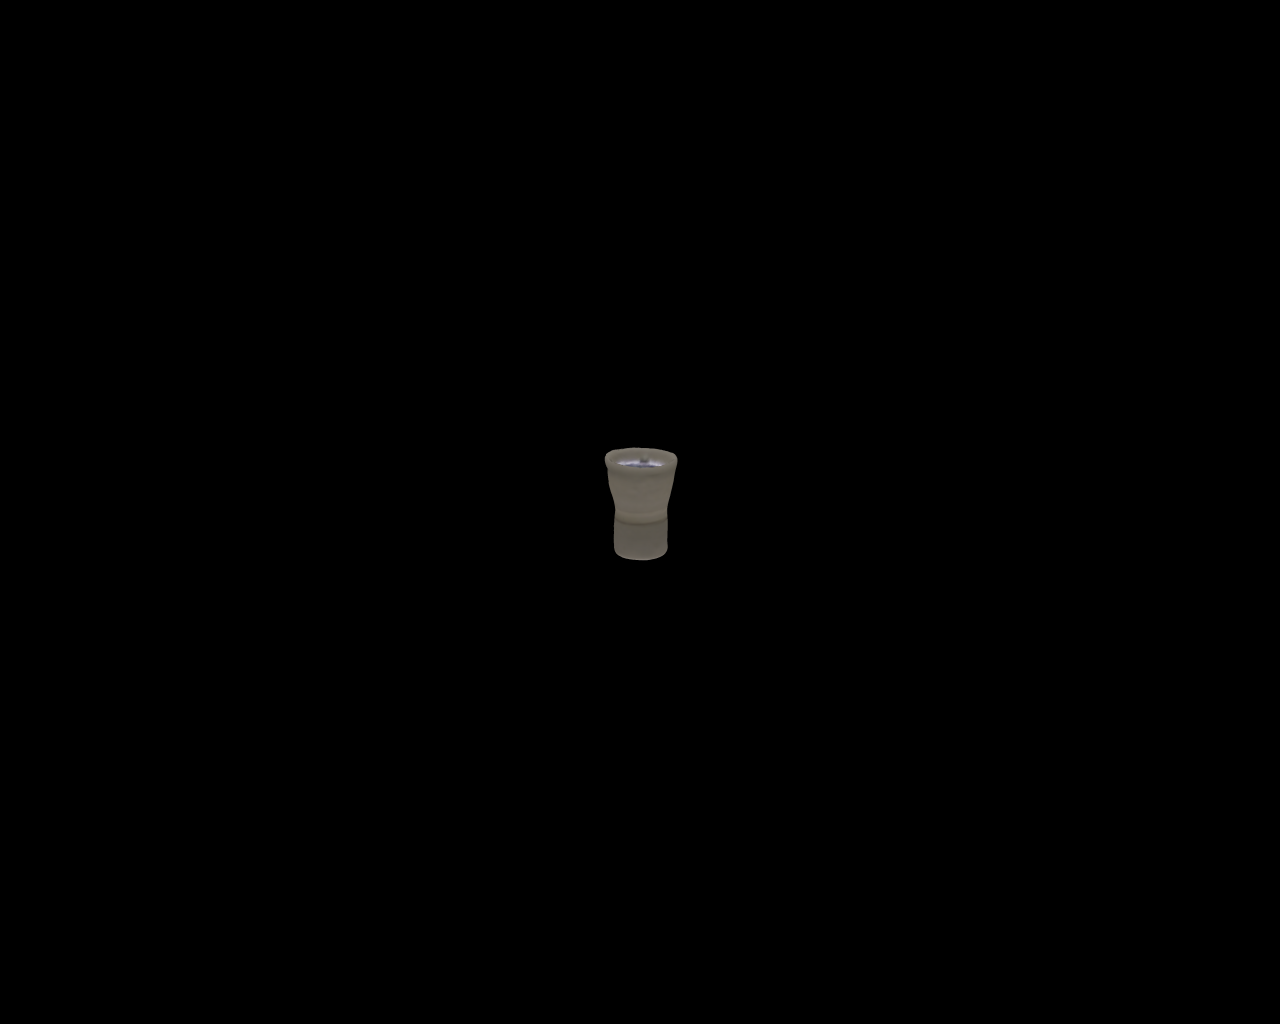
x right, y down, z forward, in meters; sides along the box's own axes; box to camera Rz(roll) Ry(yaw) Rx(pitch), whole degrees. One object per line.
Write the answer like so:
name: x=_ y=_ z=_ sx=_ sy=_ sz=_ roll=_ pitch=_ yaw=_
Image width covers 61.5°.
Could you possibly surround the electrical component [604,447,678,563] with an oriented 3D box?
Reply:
electrical component: x=0.001 y=-0.003 z=0.650 sx=0.044 sy=0.065 sz=0.044 roll=0 pitch=18 yaw=0
